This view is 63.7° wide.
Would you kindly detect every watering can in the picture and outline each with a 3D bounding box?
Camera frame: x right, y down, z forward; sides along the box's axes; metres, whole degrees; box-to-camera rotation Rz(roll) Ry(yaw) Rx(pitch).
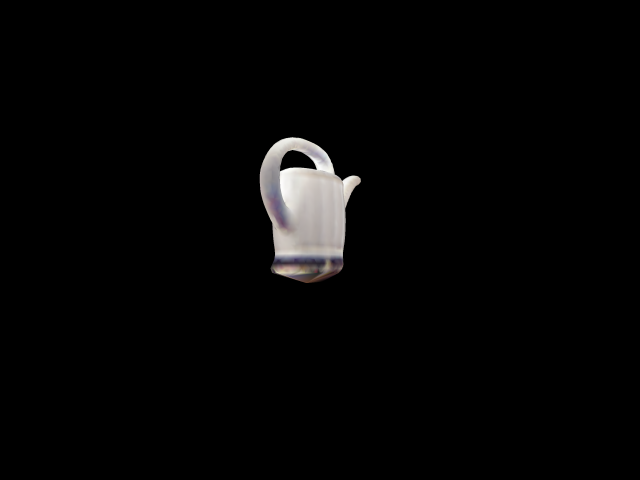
[{"bbox_3d":[0.003,-0.043,0.850,0.104,0.225,0.347,-3,-6,26],"label":"watering can"}]
